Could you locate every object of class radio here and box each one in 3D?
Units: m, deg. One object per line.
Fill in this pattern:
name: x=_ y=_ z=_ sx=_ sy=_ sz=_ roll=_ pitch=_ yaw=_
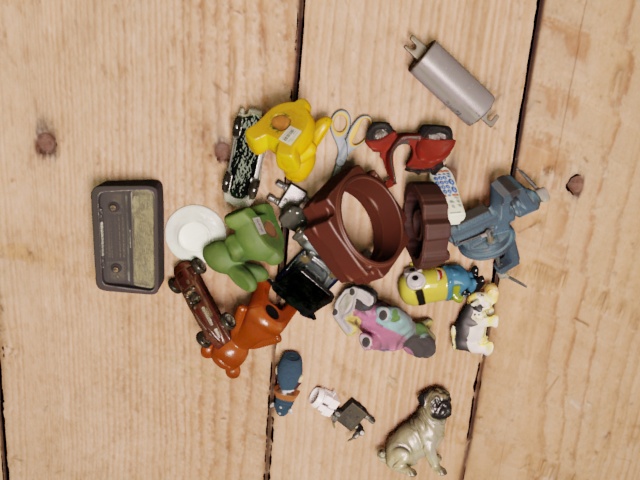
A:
radio: x=-0.392 y=-0.008 z=1.103 sx=0.131 sy=0.073 sz=0.229 roll=3 pitch=105 yaw=-5

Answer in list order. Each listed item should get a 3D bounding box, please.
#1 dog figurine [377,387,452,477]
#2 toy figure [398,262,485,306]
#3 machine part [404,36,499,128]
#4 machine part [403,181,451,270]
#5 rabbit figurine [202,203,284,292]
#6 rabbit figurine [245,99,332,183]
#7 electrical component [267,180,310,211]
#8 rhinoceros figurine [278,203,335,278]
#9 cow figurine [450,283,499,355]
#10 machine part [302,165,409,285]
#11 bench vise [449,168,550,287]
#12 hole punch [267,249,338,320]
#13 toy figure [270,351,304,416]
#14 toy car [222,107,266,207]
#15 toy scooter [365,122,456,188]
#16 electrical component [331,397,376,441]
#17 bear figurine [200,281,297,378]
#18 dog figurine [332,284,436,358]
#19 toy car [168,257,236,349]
dog figurine: x=0.222 y=0.438 z=1.265 sx=0.172 sy=0.121 sz=0.190 roll=-1 pitch=92 yaw=-7
toy figure: x=0.261 y=0.099 z=1.173 sx=0.180 sy=0.082 sz=0.089 roll=-2 pitch=105 yaw=-6
machine part: x=0.260 y=-0.308 z=1.062 sx=0.243 sy=0.079 sz=0.079 roll=39 pitch=100 yaw=-13
machine part: x=0.213 y=-0.031 z=1.085 sx=0.056 sy=0.179 sz=0.179 roll=-5 pitch=106 yaw=-6
rabbit figurine: x=-0.158 y=0.022 z=1.103 sx=0.170 sy=0.121 sz=0.159 roll=-27 pitch=96 yaw=27
rabbit figurine: x=-0.053 y=-0.188 z=1.050 sx=0.122 sy=0.173 sz=0.162 roll=20 pitch=67 yaw=21
electrical component: x=-0.060 y=-0.084 z=1.131 sx=0.094 sy=0.021 sz=0.063 roll=29 pitch=102 yaw=-11
rhinoceros figurine: x=-0.002 y=-0.003 z=1.114 sx=0.190 sy=0.112 sz=0.073 roll=36 pitch=124 yaw=-25
cow figurine: x=0.347 y=0.173 z=1.208 sx=0.098 sy=0.068 sz=0.167 roll=4 pitch=104 yaw=1
machine part: x=0.077 y=-0.030 z=1.062 sx=0.087 sy=0.201 sz=0.201 roll=-22 pitch=110 yaw=47
bench vise: x=0.384 y=-0.015 z=1.136 sx=0.224 sy=0.129 sz=0.240 roll=-32 pitch=126 yaw=-4
hole punch: x=-0.028 y=0.090 z=1.158 sx=0.142 sy=0.092 sz=0.116 roll=40 pitch=131 yaw=-16
toy figure: x=-0.073 y=0.331 z=1.226 sx=0.058 sy=0.064 sz=0.154 roll=-8 pitch=116 yaw=-41
toy car: x=-0.149 y=-0.166 z=1.087 sx=0.074 sy=0.056 sz=0.201 roll=13 pitch=103 yaw=-1
toy scooter: x=0.182 y=-0.170 z=1.097 sx=0.184 sy=0.075 sz=0.135 roll=2 pitch=105 yaw=-1
electrical component: x=0.073 y=0.421 z=1.267 sx=0.078 sy=0.045 sz=0.102 roll=-40 pitch=104 yaw=9
bear figurine: x=-0.157 y=0.200 z=1.171 sx=0.120 sy=0.132 sz=0.196 roll=40 pitch=118 yaw=-11
dog figurine: x=0.157 y=0.186 z=1.185 sx=0.219 sy=0.192 sz=0.108 roll=20 pitch=102 yaw=-44
toy car: x=-0.250 y=0.132 z=1.121 sx=0.089 sy=0.053 sz=0.202 roll=-35 pitch=72 yaw=15
